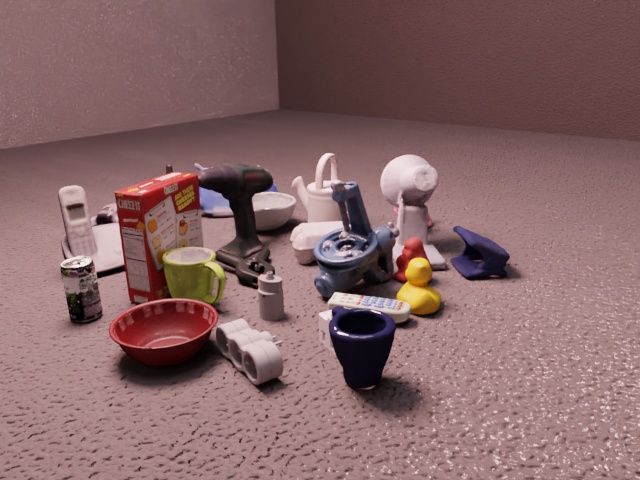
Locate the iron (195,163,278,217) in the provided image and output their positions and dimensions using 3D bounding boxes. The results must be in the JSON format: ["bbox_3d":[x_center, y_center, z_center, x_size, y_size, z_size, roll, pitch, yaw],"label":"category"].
[{"bbox_3d":[-0.222,-0.147,1.578,0.258,0.141,0.118,-4,20,-10],"label":"iron"}]

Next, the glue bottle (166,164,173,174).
[{"bbox_3d":[-0.363,-0.101,1.406,0.078,0.173,0.037,9,22,27],"label":"glue bottle"}]

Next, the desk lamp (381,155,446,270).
[{"bbox_3d":[0.204,-0.068,1.228,0.118,0.214,0.203,-3,20,-6],"label":"desk lamp"}]

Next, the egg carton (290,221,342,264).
[{"bbox_3d":[0.011,0.004,1.247,0.150,0.069,0.107,-4,20,-9],"label":"egg carton"}]

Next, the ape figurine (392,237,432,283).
[{"bbox_3d":[0.180,0.038,1.111,0.076,0.092,0.078,1,20,5],"label":"ape figurine"}]

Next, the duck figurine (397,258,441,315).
[{"bbox_3d":[0.176,0.076,1.013,0.077,0.086,0.104,-2,20,-4],"label":"duck figurine"}]

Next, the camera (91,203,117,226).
[{"bbox_3d":[-0.451,-0.040,1.349,0.143,0.101,0.137,4,20,13],"label":"camera"}]

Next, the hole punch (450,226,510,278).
[{"bbox_3d":[0.324,0.019,1.160,0.101,0.091,0.108,-4,20,-8],"label":"hole punch"}]

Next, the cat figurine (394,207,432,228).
[{"bbox_3d":[0.224,-0.081,1.405,0.067,0.118,0.128,14,24,36],"label":"cat figurine"}]

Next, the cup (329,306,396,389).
[{"bbox_3d":[0.050,0.150,0.798,0.092,0.095,0.117,-13,23,-29],"label":"cup"}]

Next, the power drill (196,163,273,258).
[{"bbox_3d":[-0.183,-0.070,1.260,0.075,0.208,0.230,10,22,27],"label":"power drill"}]

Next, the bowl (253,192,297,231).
[{"bbox_3d":[-0.140,-0.066,1.444,0.167,0.075,0.167,-1,20,1],"label":"bowl"}]

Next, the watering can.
[{"bbox_3d":[0.010,-0.115,1.397,0.172,0.194,0.101,2,20,9],"label":"watering can"}]

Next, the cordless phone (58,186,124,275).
[{"bbox_3d":[-0.460,-0.026,1.183,0.148,0.185,0.093,-18,26,-40],"label":"cordless phone"}]

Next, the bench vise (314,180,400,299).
[{"bbox_3d":[0.065,-0.018,1.083,0.121,0.220,0.208,9,22,27],"label":"bench vise"}]
